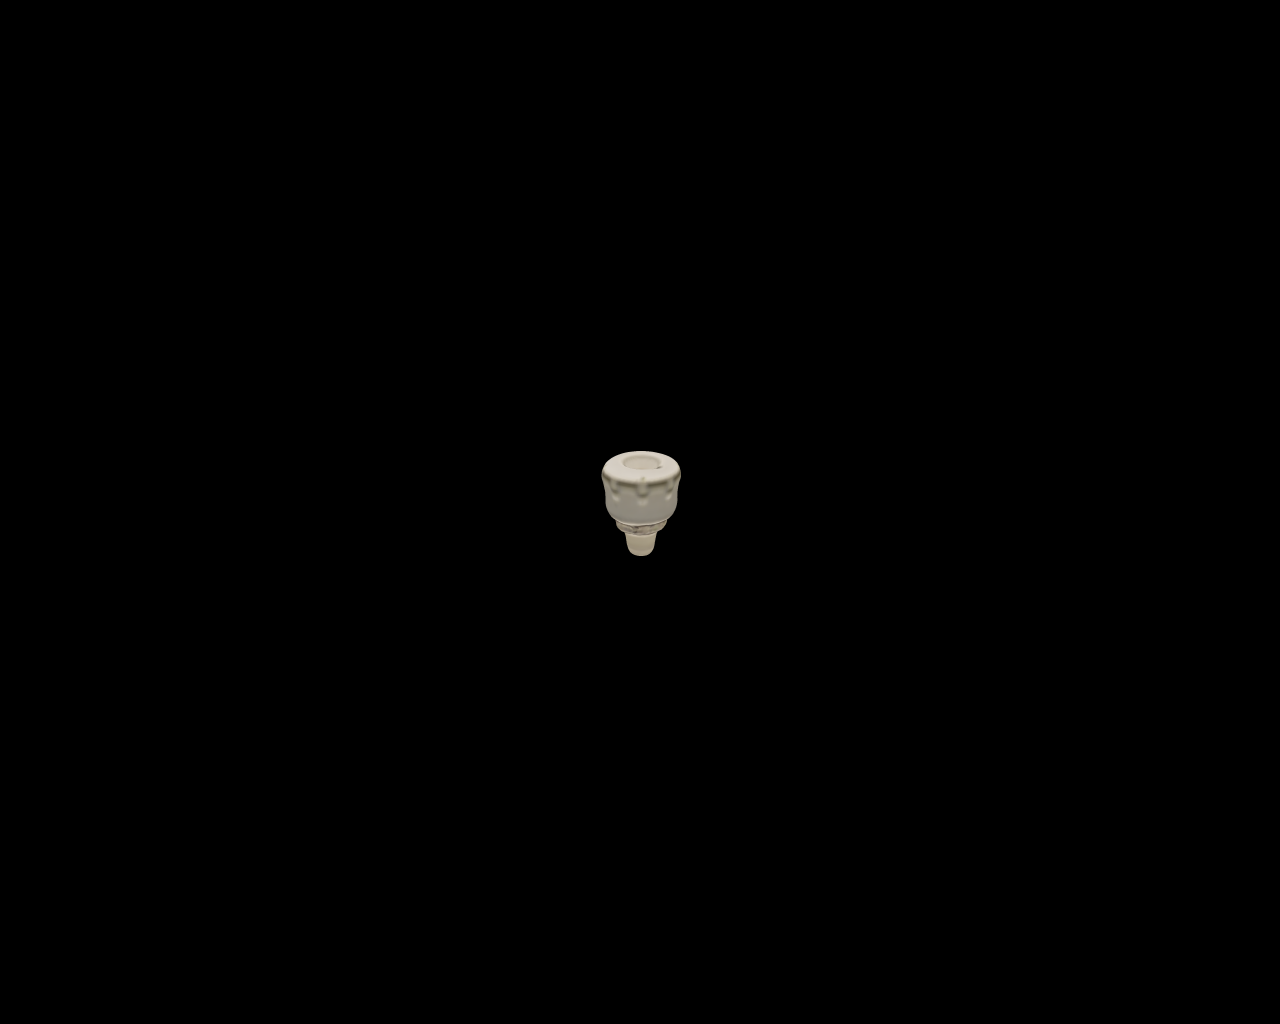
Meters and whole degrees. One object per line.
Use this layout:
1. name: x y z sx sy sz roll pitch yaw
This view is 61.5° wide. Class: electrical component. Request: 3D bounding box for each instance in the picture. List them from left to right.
1. electrical component: 0.001 -0.003 0.650 0.048 0.062 0.048 0 23 0
